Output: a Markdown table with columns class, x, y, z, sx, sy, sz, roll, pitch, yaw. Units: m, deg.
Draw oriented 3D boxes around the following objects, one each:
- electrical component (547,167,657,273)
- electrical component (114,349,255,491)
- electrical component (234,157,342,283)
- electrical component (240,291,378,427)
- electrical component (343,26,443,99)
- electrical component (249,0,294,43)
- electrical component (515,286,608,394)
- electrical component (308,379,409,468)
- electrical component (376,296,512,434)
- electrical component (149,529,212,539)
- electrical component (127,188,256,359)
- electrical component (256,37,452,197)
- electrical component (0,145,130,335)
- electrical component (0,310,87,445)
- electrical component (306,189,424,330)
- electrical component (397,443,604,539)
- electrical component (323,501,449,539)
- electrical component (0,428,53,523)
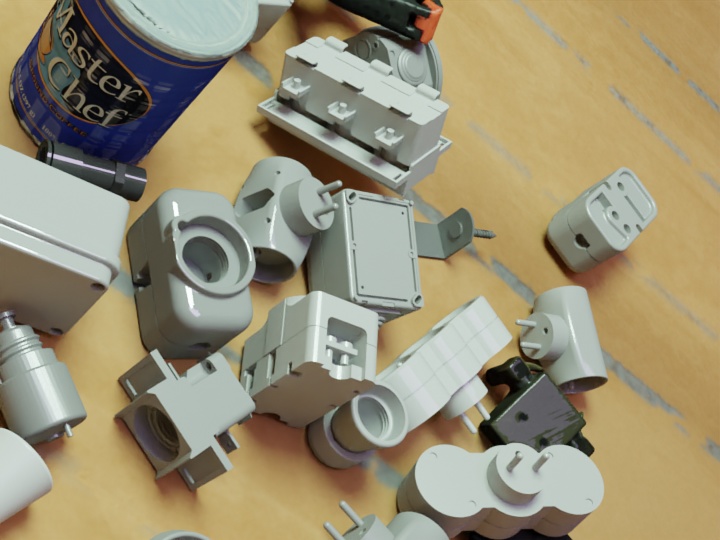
| class | x | y | z | sx | sy | sz | roll | pitch | yaw |
| --- | --- | --- | --- | --- | --- | --- | --- | --- | --- |
| electrical component | 0.208 | -0.041 | 0.938 | 0.053 | 0.059 | 0.095 | 53 | 46 | -1 |
| electrical component | -0.101 | 0.083 | 0.634 | 0.064 | 0.042 | 0.081 | -32 | 89 | -48 |
| electrical component | -0.045 | -0.039 | 0.722 | 0.043 | 0.079 | 0.077 | 40 | 45 | -38 |
| electrical component | -0.033 | 0.054 | 0.671 | 0.050 | 0.089 | 0.055 | 22 | 54 | -28 |
| electrical component | 0.022 | -0.152 | 0.840 | 0.051 | 0.080 | 0.080 | -17 | 77 | -38 |
| electrical component | -0.099 | -0.204 | 0.784 | 0.096 | 0.061 | 0.061 | -7 | 70 | -41 |
| electrical component | 0.154 | 0.054 | 0.851 | 0.079 | 0.044 | 0.077 | 9 | 61 | -35 |
| electrical component | -0.002 | 0.100 | 0.693 | 0.045 | 0.055 | 0.045 | 19 | 55 | -30 |
| electrical component | 0.065 | 0.081 | 0.759 | 0.073 | 0.052 | 0.138 | 55 | 45 | 0 |
| electrical component | -0.103 | 0.171 | 0.571 | 0.078 | 0.057 | 0.058 | -2 | 67 | -39 |
| electrical component | -0.103 | 0.000 | 0.666 | 0.054 | 0.059 | 0.095 | 4 | 64 | -37 |
| electrical component | -0.001 | -0.114 | 0.774 | 0.121 | 0.063 | 0.079 | 31 | 41 | 19 |
| electrical component | -0.194 | -0.018 | 0.592 | 0.113 | 0.078 | 0.057 | 24 | 50 | -26 |
| electrical component | -0.179 | 0.059 | 0.585 | 0.040 | 0.040 | 0.078 | -17 | 77 | -43 |
| electrical component | 0.000 | 0.000 | 0.752 | 0.062 | 0.061 | 0.096 | 8 | 69 | -36 |
| electrical component | 0.101 | 0.140 | 0.714 | 0.138 | 0.073 | 0.052 | 3 | 52 | -19 |
| electrical component | 0.009 | 0.178 | 0.664 | 0.079 | 0.044 | 0.077 | 49 | 46 | -6 |
| electrical component | -0.194 | 0.117 | 0.542 | 0.044 | 0.044 | 0.065 | 49 | 51 | -5 |
